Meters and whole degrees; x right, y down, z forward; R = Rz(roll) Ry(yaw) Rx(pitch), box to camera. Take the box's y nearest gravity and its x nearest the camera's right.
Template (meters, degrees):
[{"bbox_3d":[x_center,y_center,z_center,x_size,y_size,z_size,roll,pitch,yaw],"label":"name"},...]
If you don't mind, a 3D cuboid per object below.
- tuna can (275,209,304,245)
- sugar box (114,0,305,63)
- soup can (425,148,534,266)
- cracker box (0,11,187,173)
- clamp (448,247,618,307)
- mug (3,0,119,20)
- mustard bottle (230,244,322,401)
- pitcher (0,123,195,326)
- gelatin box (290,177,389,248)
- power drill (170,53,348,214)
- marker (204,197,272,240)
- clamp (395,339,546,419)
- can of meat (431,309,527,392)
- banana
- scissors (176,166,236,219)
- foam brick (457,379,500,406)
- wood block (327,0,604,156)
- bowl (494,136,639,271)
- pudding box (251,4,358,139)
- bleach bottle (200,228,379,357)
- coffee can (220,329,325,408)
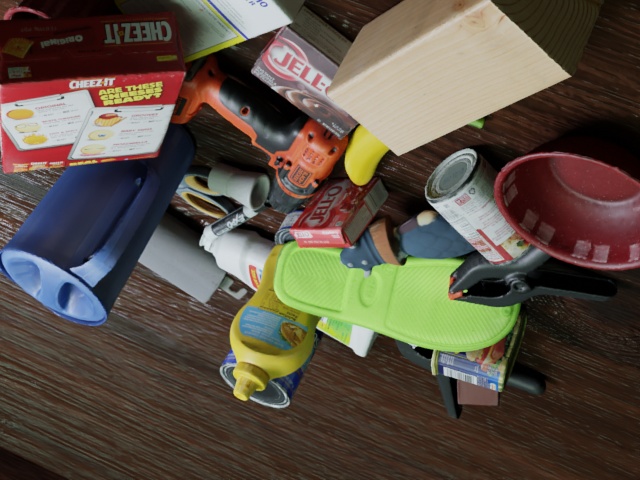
[{"bbox_3d":[-0.008,0.002,1.269,0.086,0.033,0.086,21,151,12],"label":"tuna can"},{"bbox_3d":[-0.102,-0.222,0.974,0.177,0.048,0.093,-10,136,45],"label":"sugar box"},{"bbox_3d":[0.158,-0.032,1.033,0.102,0.068,0.069,42,149,-23],"label":"soup can"},{"bbox_3d":[-0.226,-0.139,1.022,0.164,0.072,0.214,-8,165,-17],"label":"cracker box"},{"bbox_3d":[0.207,0.027,1.089,0.172,0.039,0.120,-9,129,21],"label":"clamp"},{"bbox_3d":[-0.260,-0.221,1.075,0.093,0.081,0.117,39,150,-20],"label":"mug"},{"bbox_3d":[-0.048,0.098,1.222,0.096,0.191,0.058,20,151,15],"label":"mustard bottle"},{"bbox_3d":[-0.232,-0.037,1.183,0.149,0.242,0.145,19,151,16],"label":"pitcher"},{"bbox_3d":[0.020,-0.030,1.133,0.073,0.089,0.030,0,131,42],"label":"gelatin box"},{"bbox_3d":[-0.073,-0.111,1.117,0.187,0.057,0.185,31,151,-5],"label":"power drill"},{"bbox_3d":[-0.098,-0.029,1.290,0.020,0.020,0.121,41,137,-22],"label":"marker"},{"bbox_3d":[0.173,0.148,1.347,0.165,0.036,0.210,-21,122,43],"label":"clamp"},{"bbox_3d":[0.183,0.116,1.219,0.084,0.102,0.057,15,151,18],"label":"can of meat"},{"bbox_3d":[0.070,-0.097,1.036,0.069,0.037,0.198,40,150,-19],"label":"banana"},{"bbox_3d":[-0.191,-0.085,1.307,0.201,0.016,0.096,29,150,-2],"label":"scissors"},{"bbox_3d":[0.192,0.154,1.282,0.051,0.053,0.078,1,119,11],"label":"foam brick"},{"bbox_3d":[0.109,-0.154,0.853,0.090,0.090,0.207,39,150,-19],"label":"wood block"},{"bbox_3d":[0.241,-0.042,0.955,0.162,0.055,0.162,21,151,12],"label":"bowl"},{"bbox_3d":[0.002,-0.155,0.997,0.113,0.039,0.090,34,151,-10],"label":"pudding box"},{"bbox_3d":[-0.037,0.053,1.352,0.251,0.068,0.103,26,151,9],"label":"bleach bottle"},{"bbox_3d":[-0.056,0.137,1.422,0.103,0.140,0.103,22,151,12],"label":"coffee can"}]
